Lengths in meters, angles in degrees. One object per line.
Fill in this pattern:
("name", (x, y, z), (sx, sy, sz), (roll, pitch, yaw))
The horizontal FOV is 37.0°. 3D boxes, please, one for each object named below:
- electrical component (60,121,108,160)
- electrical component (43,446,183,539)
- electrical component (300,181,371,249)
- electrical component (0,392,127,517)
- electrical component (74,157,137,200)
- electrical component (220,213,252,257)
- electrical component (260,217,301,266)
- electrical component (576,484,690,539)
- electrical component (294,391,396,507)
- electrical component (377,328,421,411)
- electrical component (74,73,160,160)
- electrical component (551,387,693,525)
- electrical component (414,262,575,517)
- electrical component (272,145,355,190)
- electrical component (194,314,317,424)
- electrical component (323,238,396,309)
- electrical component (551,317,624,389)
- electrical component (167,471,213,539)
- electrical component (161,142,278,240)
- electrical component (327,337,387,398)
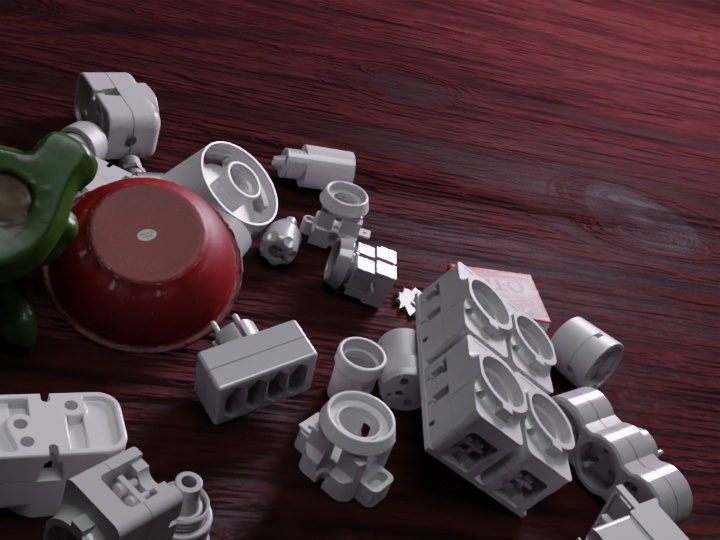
("electrical component", (-0.266, -0.110, 0.995), (0.045, 0.045, 0.055), (28, 35, 11))
("electrical component", (-0.149, 0.160, 0.639), (0.050, 0.089, 0.056), (38, 38, 25))
("electrical component", (-0.019, -0.051, 1.027), (0.066, 0.055, 0.048), (18, 34, -3))
("electrical component", (-0.205, 0.119, 0.695), (0.095, 0.059, 0.053), (1, 39, -26))
("electrical component", (-0.215, -0.052, 0.935), (0.089, 0.050, 0.055), (25, 35, 8))
("electrical component", (-0.131, -0.007, 0.917), (0.043, 0.043, 0.081), (26, 49, 9))
("electrical component", (-0.070, -0.031, 0.993), (0.035, 0.035, 0.061), (19, 31, -1))
("electrical component", (0.160, 0.211, 0.695), (0.063, 0.121, 0.078), (-10, 44, -33))
("electrical component", (-0.007, 0.126, 0.786), (0.078, 0.057, 0.058), (36, 37, 23))
("electrical component", (0.036, 0.081, 0.881), (0.045, 0.045, 0.055), (12, 35, -11))
("electrical component", (-0.237, -0.153, 1.060), (0.059, 0.053, 0.095), (-7, 42, -34))
("electrical component", (0.215, 0.149, 0.870), (0.074, 0.052, 0.138), (-10, 45, -37))
("electrical component", (0.105, 0.087, 0.857), (0.105, 0.060, 0.186), (37, 28, -24))
("electrical component", (-0.050, -0.105, 1.098), (0.081, 0.043, 0.043), (7, 36, -18))
("electrical component", (-0.088, 0.064, 0.822), (0.083, 0.047, 0.075), (-18, 55, -27))
("electrical component", (0.000, 0.000, 0.976), (0.055, 0.048, 0.066), (20, 33, -13))
("electrical component", (0.200, 0.075, 0.965), (0.055, 0.055, 0.047), (-16, 44, -40))
("electrical component", (-0.115, 0.155, 0.687), (0.048, 0.062, 0.048), (13, 35, -9))
("electrical component", (-0.127, -0.068, 0.990), (0.099, 0.064, 0.099), (33, 39, -31))
("electrical component", (-0.004, 0.083, 0.857), (0.040, 0.046, 0.040), (13, 35, -9))
